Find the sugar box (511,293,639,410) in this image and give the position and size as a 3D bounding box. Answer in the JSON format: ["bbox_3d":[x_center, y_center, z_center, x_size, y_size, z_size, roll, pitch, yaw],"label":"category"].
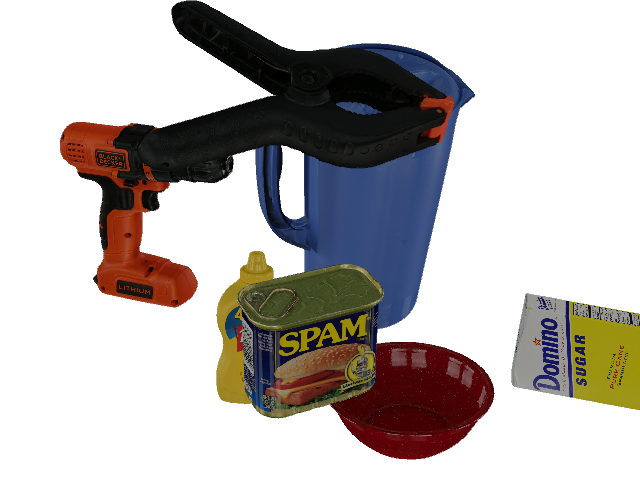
[{"bbox_3d":[0.286,0.116,1.074,0.176,0.093,0.048,8,21,7],"label":"sugar box"}]

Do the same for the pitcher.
[{"bbox_3d":[0.034,-0.039,0.940,0.149,0.243,0.144,19,40,17],"label":"pitcher"}]

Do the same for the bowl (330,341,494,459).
[{"bbox_3d":[0.083,0.160,1.022,0.162,0.055,0.162,-1,26,0],"label":"bowl"}]

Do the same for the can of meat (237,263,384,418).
[{"bbox_3d":[-0.007,0.073,0.773,0.102,0.084,0.057,-12,33,-21],"label":"can of meat"}]

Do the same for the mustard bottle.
[{"bbox_3d":[-0.079,0.105,1.315,0.096,0.192,0.058,-2,20,-10],"label":"mustard bottle"}]

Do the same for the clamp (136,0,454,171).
[{"bbox_3d":[-0.016,-0.071,0.585,0.171,0.120,0.039,14,-31,5],"label":"clamp"}]

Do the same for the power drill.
[{"bbox_3d":[-0.170,-0.027,1.083,0.185,0.188,0.057,10,29,20],"label":"power drill"}]
